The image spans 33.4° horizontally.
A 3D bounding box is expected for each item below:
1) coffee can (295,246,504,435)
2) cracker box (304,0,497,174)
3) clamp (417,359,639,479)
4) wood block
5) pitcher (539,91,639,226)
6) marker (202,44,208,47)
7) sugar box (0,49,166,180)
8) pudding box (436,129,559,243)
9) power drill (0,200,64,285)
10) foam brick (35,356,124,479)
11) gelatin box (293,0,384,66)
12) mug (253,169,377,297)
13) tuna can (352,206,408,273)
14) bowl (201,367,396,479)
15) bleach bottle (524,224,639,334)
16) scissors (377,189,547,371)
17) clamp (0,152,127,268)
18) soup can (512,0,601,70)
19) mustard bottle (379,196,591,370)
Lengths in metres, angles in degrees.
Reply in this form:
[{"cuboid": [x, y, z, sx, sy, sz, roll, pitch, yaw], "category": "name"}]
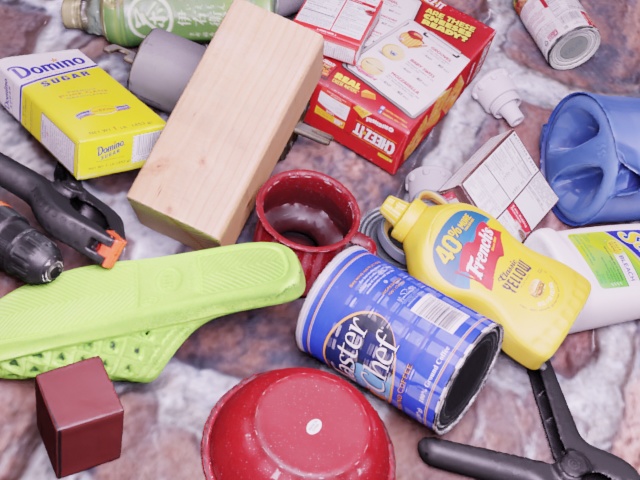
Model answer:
[{"cuboid": [0.065, 0.081, 0.881, 0.140, 0.103, 0.102, 29, 49, 24], "category": "coffee can"}, {"cuboid": [0.066, -0.186, 1.136, 0.164, 0.072, 0.213, 31, 50, 11], "category": "cracker box"}, {"cuboid": [0.194, 0.196, 0.882, 0.164, 0.036, 0.210, -26, 59, -29], "category": "clamp"}, {"cuboid": [-0.080, -0.097, 0.956, 0.090, 0.091, 0.206, 25, 77, 5], "category": "wood block"}, {"cuboid": [0.357, -0.087, 1.107, 0.242, 0.145, 0.149, -1, 64, -20], "category": "pitcher"}, {"cuboid": [-0.069, -0.213, 1.155, 0.121, 0.020, 0.020, -14, 57, -24], "category": "marker"}, {"cuboid": [-0.224, -0.121, 0.987, 0.093, 0.048, 0.176, -16, 43, -37], "category": "sugar box"}, {"cuboid": [0.176, -0.043, 1.046, 0.090, 0.039, 0.113, 55, 51, -9], "category": "pudding box"}, {"cuboid": [-0.326, 0.022, 0.855, 0.185, 0.057, 0.187, 27, 46, 27], "category": "power drill"}, {"cuboid": [-0.182, 0.134, 0.805, 0.051, 0.078, 0.053, -16, 57, -24], "category": "foam brick"}, {"cuboid": [0.017, -0.222, 1.084, 0.073, 0.030, 0.089, 20, 48, 6], "category": "gelatin box"}, {"cuboid": [-0.006, 0.001, 0.957, 0.117, 0.082, 0.093, 17, 50, -1], "category": "mug"}, {"cuboid": [0.073, 0.010, 1.003, 0.086, 0.034, 0.086, 7, 50, -9], "category": "tuna can"}, {"cuboid": [-0.011, 0.159, 0.846, 0.162, 0.055, 0.162, 7, 51, -9], "category": "bowl"}, {"cuboid": [0.323, 0.022, 1.043, 0.250, 0.068, 0.102, -10, 57, -24], "category": "bleach bottle"}, {"cuboid": [0.120, 0.039, 0.960, 0.096, 0.016, 0.202, -11, 60, -24], "category": "scissors"}, {"cuboid": [-0.230, -0.036, 0.908, 0.120, 0.039, 0.172, 4, 27, -44], "category": "clamp"}, {"cuboid": [0.277, -0.259, 1.253, 0.068, 0.069, 0.102, -8, 55, -21], "category": "soup can"}, {"cuboid": [0.134, 0.022, 0.929, 0.191, 0.058, 0.096, 35, 62, 7], "category": "mustard bottle"}]
